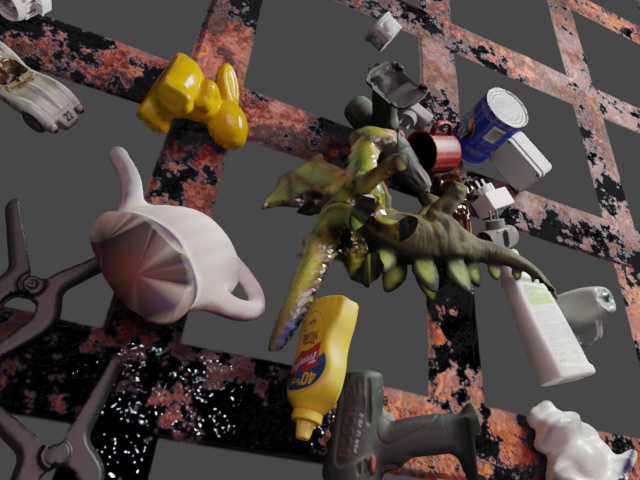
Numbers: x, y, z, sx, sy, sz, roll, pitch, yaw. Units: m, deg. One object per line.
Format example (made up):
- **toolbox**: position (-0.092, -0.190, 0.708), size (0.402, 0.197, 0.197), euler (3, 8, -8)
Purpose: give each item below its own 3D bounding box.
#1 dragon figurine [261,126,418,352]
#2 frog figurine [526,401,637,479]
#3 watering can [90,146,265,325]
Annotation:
- **dragon figurine**: position (0.002, -0.040, 0.800), size (0.414, 0.245, 0.120), euler (-46, 130, -16)
- **frog figurine**: position (0.399, 0.346, 0.822), size (0.161, 0.120, 0.139), euler (27, 54, 36)
- **watering can**: position (-0.217, -0.009, 0.687), size (0.349, 0.103, 0.225), euler (42, 13, 8)
